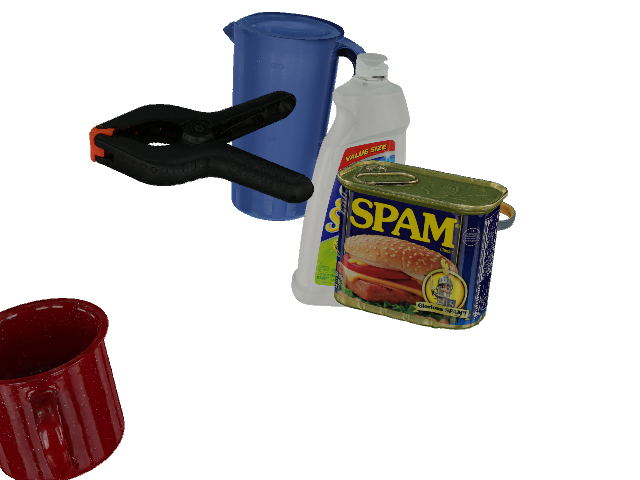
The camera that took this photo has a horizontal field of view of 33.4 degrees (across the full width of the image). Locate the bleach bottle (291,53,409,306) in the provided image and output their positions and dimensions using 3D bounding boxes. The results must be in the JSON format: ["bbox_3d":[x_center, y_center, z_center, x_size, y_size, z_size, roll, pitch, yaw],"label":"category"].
[{"bbox_3d":[0.031,-0.059,1.052,0.102,0.251,0.068,2,24,-6],"label":"bleach bottle"}]

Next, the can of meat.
[{"bbox_3d":[0.059,0.003,0.665,0.102,0.084,0.057,13,22,23],"label":"can of meat"}]

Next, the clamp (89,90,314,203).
[{"bbox_3d":[-0.089,-0.081,0.829,0.171,0.039,0.120,7,39,-6],"label":"clamp"}]

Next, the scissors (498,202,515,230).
[{"bbox_3d":[0.148,-0.028,1.215,0.201,0.016,0.096,-13,40,-46],"label":"scissors"}]

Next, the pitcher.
[{"bbox_3d":[-0.039,-0.150,1.309,0.144,0.243,0.149,-6,27,-26],"label":"pitcher"}]

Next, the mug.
[{"bbox_3d":[-0.163,0.098,0.643,0.093,0.081,0.117,-16,28,-15],"label":"mug"}]
